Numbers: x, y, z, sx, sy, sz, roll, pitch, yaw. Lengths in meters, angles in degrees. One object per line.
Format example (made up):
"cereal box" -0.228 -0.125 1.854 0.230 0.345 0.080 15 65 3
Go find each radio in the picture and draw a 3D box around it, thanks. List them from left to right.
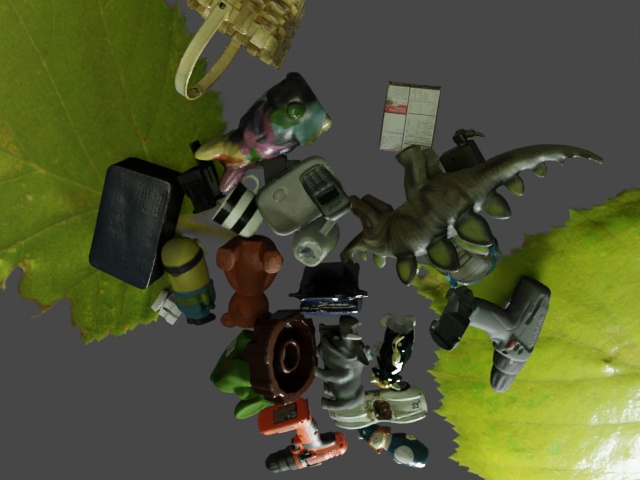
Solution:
"radio" -0.348 -0.033 1.022 0.131 0.073 0.229 21 110 2

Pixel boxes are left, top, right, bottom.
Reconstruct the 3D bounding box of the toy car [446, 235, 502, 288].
"toy car" 0.240 0.016 0.927 0.161 0.103 0.109 44 109 -10

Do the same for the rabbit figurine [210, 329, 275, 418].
"rabbit figurine" -0.126 0.292 1.081 0.170 0.121 0.159 31 116 -19

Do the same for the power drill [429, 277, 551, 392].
"power drill" 0.302 0.168 0.952 0.207 0.086 0.231 15 107 -21

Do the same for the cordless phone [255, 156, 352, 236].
"cordless phone" -0.021 -0.053 0.885 0.147 0.184 0.088 -32 119 1

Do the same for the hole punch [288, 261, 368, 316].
"hole punch" 0.022 0.106 0.992 0.142 0.116 0.092 0 118 9

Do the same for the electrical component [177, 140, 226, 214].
"electrical component" -0.220 -0.114 0.969 0.048 0.075 0.119 -17 110 14

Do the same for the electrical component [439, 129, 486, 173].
"electrical component" 0.251 -0.135 0.904 0.102 0.045 0.078 52 137 -7

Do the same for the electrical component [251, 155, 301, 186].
"electrical component" -0.079 -0.121 0.972 0.094 0.021 0.063 1 110 8

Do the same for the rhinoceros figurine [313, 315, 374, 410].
"rhinoceros figurine" 0.045 0.234 1.012 0.112 0.073 0.190 -1 107 8

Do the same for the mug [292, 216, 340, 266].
"mug" -0.002 -0.003 0.956 0.081 0.107 0.109 42 112 -8

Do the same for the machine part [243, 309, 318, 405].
"machine part" -0.069 0.216 1.011 0.056 0.179 0.179 -3 111 33

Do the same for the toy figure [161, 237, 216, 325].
"toy figure" -0.249 0.079 1.035 0.082 0.089 0.180 -6 106 4

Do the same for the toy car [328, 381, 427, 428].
"toy car" 0.114 0.336 1.086 0.202 0.056 0.073 -12 107 13

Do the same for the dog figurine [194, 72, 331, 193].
"dog figurine" -0.099 -0.168 0.882 0.219 0.192 0.108 -36 107 3

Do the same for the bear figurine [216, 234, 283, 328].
"bear figurine" -0.135 0.092 1.003 0.120 0.132 0.195 6 104 -5

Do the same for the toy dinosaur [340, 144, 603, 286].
"toy dinosaur" 0.183 -0.049 0.839 0.471 0.105 0.198 -38 77 44

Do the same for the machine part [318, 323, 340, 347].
"machine part" 0.040 0.229 1.070 0.084 0.039 0.138 -4 107 5

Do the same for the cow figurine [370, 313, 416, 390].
"cow figurine" 0.137 0.229 1.022 0.068 0.098 0.167 10 115 1

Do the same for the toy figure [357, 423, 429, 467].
"toy figure" 0.148 0.417 1.112 0.154 0.057 0.064 24 73 2
